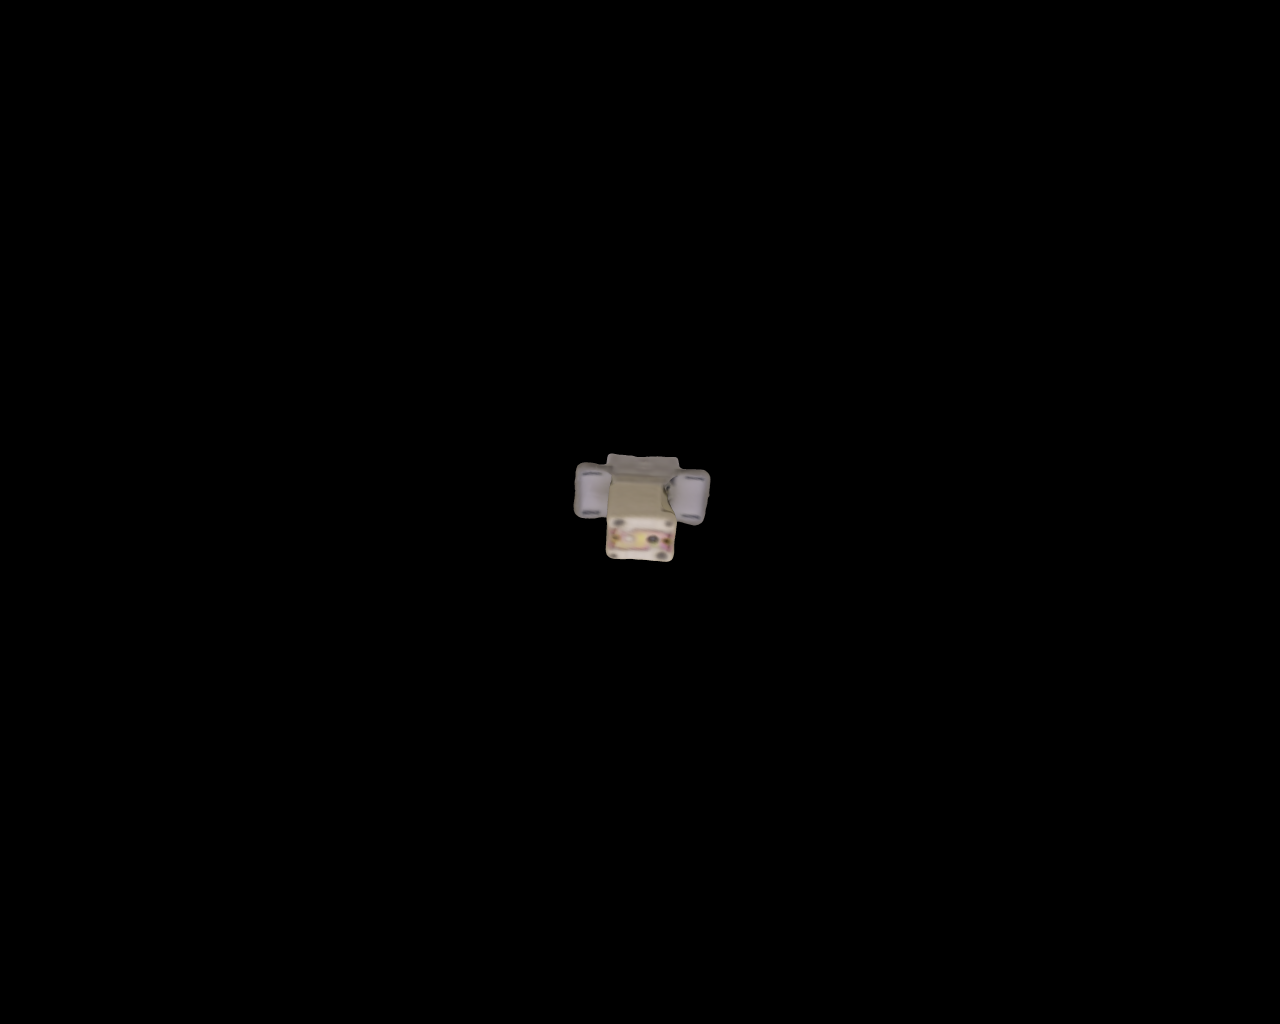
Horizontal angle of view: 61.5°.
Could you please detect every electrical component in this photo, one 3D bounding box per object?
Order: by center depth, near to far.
[{"bbox_3d":[0.001,-0.003,0.650,0.081,0.042,0.064,2,40,-2],"label":"electrical component"}]
